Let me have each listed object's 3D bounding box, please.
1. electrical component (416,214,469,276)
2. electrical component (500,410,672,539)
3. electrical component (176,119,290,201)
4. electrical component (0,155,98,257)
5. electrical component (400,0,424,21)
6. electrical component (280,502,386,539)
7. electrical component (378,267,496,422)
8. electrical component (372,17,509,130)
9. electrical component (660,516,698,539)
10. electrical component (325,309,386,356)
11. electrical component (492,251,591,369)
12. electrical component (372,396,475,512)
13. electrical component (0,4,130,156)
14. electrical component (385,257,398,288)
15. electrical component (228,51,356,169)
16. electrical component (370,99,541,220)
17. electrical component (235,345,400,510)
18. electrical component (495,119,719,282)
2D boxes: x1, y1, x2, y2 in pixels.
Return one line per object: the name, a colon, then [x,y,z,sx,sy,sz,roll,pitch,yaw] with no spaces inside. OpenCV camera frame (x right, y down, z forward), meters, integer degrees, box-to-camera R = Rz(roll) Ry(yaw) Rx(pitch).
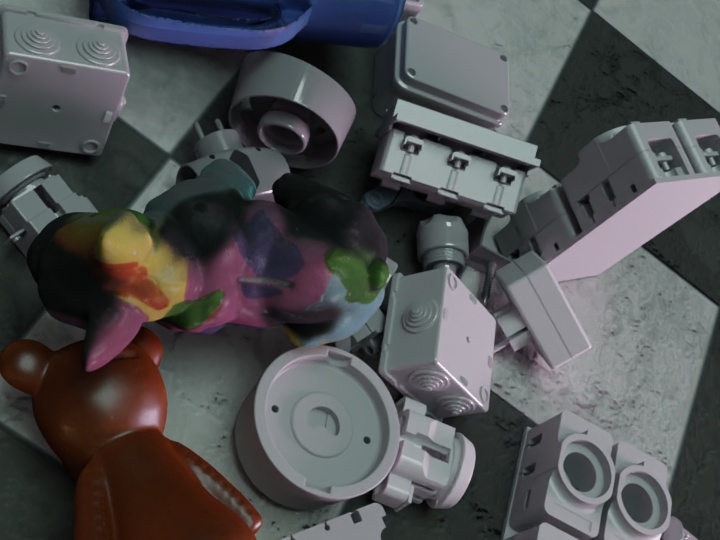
electrical component: [0.068,-0.011,0.881,0.043,0.043,0.062,13,60,-24]
electrical component: [0.166,0.211,0.804,0.105,0.060,0.186,29,53,-13]
electrical component: [-0.103,-0.080,0.819,0.077,0.043,0.079,-15,73,-35]
electrical component: [-0.219,-0.044,0.731,0.055,0.048,0.066,53,51,-5]
electrical component: [0.002,-0.254,0.966,0.096,0.061,0.061,3,63,-29]
electrical component: [-0.025,0.195,0.704,0.089,0.056,0.050,-13,72,-35]
electrical component: [0.062,0.056,0.813,0.100,0.048,0.099,45,43,-42]
electrical component: [0.074,-0.167,0.962,0.113,0.057,0.078,17,57,-21]
electrical component: [0.255,0.230,0.857,0.062,0.048,0.048,38,51,-15]
electrical component: [-0.016,0.042,0.802,0.055,0.048,0.066,-29,81,-46]
electrical component: [0.133,0.042,0.881,0.076,0.047,0.083,-30,106,2]
electrical component: [0.046,0.138,0.777,0.057,0.058,0.078,24,54,-13]
electrical component: [-0.213,-0.128,0.748,0.100,0.099,0.048,5,50,-28]
electrical component: [0.000,0.000,0.839,0.046,0.040,0.040,33,52,-3]
electrical component: [-0.053,-0.127,0.843,0.099,0.099,0.064,26,60,-16]
electrical component: [0.074,-0.087,0.879,0.121,0.079,0.063,17,84,-10]
electrical component: [-0.034,0.112,0.741,0.108,0.060,0.108,14,58,-23]
electrical component: [0.208,-0.056,0.896,0.105,0.186,0.060,-8,69,-33]
